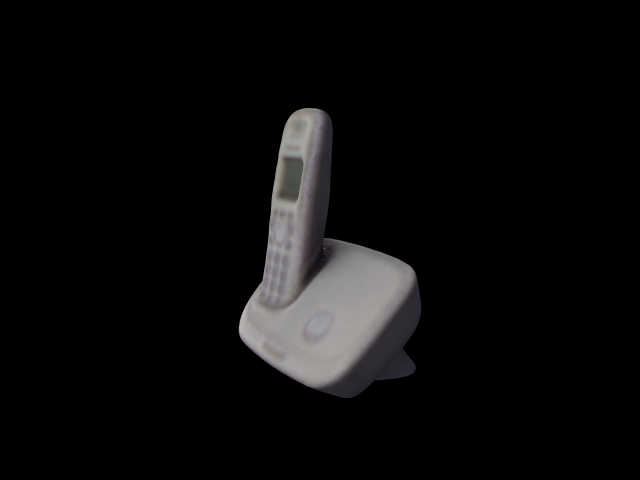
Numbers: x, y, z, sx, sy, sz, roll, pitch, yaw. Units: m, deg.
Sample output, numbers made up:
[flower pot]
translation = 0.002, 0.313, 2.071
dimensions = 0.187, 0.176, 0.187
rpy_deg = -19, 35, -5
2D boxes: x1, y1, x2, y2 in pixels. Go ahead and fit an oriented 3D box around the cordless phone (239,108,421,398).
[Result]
[cordless phone]
translation = 0.004, 0.001, 0.400
dimensions = 0.094, 0.185, 0.147
rpy_deg = -8, 14, -34
